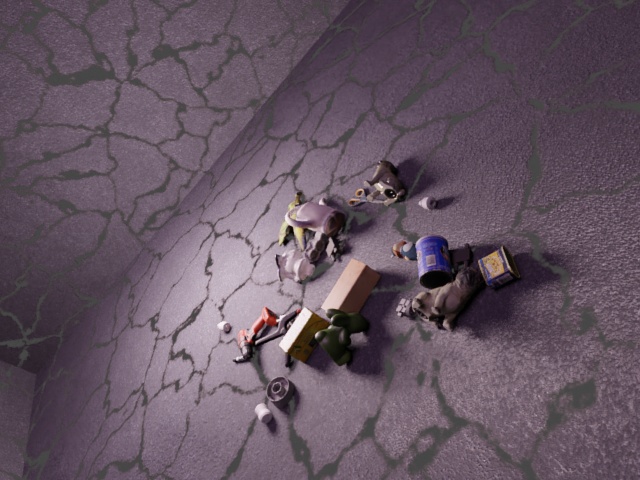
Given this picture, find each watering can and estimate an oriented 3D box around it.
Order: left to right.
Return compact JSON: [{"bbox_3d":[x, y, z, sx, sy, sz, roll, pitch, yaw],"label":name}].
[{"bbox_3d":[0.007,-0.108,2.149,0.225,0.102,0.352,19,27,25],"label":"watering can"}]

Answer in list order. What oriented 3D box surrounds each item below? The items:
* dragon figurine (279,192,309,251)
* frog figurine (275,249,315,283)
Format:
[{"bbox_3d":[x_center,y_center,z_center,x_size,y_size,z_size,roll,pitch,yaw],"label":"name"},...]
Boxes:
[{"bbox_3d":[-0.113,-0.055,2.311,0.121,0.421,0.238,25,-47,-18],"label":"dragon figurine"},{"bbox_3d":[-0.091,0.105,2.111,0.159,0.139,0.121,-5,-13,17],"label":"frog figurine"}]
